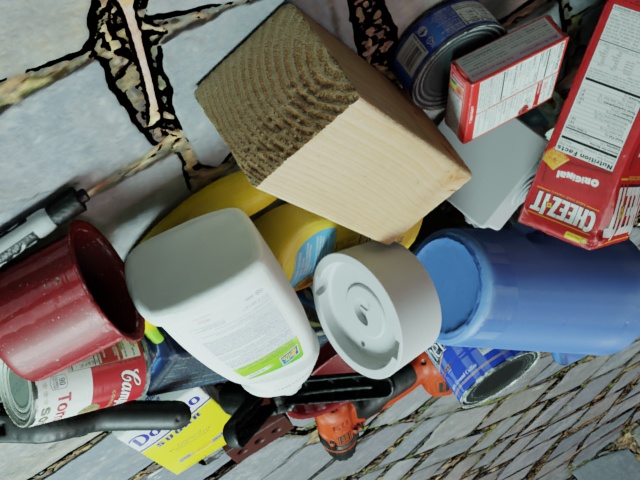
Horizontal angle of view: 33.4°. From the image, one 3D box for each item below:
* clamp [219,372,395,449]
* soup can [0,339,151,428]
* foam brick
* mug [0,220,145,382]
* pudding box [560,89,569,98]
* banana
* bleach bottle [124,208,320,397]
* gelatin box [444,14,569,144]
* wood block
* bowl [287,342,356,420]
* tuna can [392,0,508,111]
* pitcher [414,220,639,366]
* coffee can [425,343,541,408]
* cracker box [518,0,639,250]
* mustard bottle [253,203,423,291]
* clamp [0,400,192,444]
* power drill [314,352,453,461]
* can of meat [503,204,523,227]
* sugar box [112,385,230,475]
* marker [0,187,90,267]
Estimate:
[{"bbox_3d":[-0.048,0.150,1.011,0.164,0.036,0.210,-15,-174,-29],"label":"clamp"},{"bbox_3d":[-0.196,0.105,0.849,0.102,0.068,0.069,-10,146,-39],"label":"soup can"},{"bbox_3d":[-0.078,0.201,1.177,0.078,0.051,0.053,-32,155,-3],"label":"foam brick"},{"bbox_3d":[-0.179,0.042,0.745,0.081,0.093,0.117,-27,-165,8],"label":"mug"},{"bbox_3d":[0.242,-0.099,1.037,0.113,0.039,0.090,0,139,-47],"label":"pudding box"},{"bbox_3d":[-0.100,0.004,0.813,0.069,0.037,0.198,12,129,-48],"label":"banana"},{"bbox_3d":[-0.062,0.071,0.839,0.102,0.068,0.250,-25,150,-1],"label":"bleach bottle"},{"bbox_3d":[0.138,-0.121,0.801,0.089,0.030,0.073,-28,153,-14],"label":"gelatin box"},{"bbox_3d":[0.017,-0.073,0.755,0.091,0.090,0.205,-41,154,15],"label":"wood block"},{"bbox_3d":[0.021,0.126,1.156,0.162,0.055,0.162,-26,154,-14],"label":"bowl"},{"bbox_3d":[0.097,-0.139,0.798,0.086,0.034,0.086,-27,154,-14],"label":"tuna can"},{"bbox_3d":[0.205,0.038,1.033,0.242,0.149,0.145,4,157,-40],"label":"pitcher"},{"bbox_3d":[0.158,0.097,1.164,0.102,0.140,0.103,-27,154,-14],"label":"coffee can"},{"bbox_3d":[0.253,-0.103,0.879,0.164,0.072,0.214,-6,119,-63],"label":"cracker box"},{"bbox_3d":[-0.006,0.001,0.897,0.191,0.058,0.096,-19,150,-28],"label":"mustard bottle"},{"bbox_3d":[-0.197,0.147,0.896,0.171,0.039,0.120,-8,-176,-42],"label":"clamp"},{"bbox_3d":[0.081,0.213,1.380,0.187,0.057,0.184,-29,154,-9],"label":"power drill"},{"bbox_3d":[0.237,-0.035,1.123,0.101,0.057,0.084,-12,150,-37],"label":"can of meat"},{"bbox_3d":[-0.142,0.180,1.071,0.093,0.048,0.176,-33,156,-2],"label":"sugar box"},{"bbox_3d":[-0.206,0.002,0.710,0.121,0.020,0.020,-33,155,0],"label":"marker"}]
